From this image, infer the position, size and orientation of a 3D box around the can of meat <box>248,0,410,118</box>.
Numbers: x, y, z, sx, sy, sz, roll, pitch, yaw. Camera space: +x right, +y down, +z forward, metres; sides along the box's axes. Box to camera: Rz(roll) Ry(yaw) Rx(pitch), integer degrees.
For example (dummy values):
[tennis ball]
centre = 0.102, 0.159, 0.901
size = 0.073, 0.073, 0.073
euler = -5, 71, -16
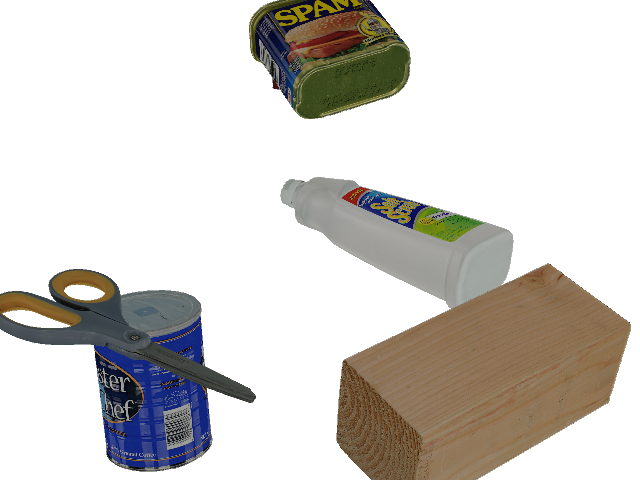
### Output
[can of meat]
centre = 0.008, -0.145, 0.819
size = 0.102, 0.084, 0.057
euler = -19, -38, -16

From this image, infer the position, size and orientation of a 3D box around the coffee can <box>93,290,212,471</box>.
[coffee can]
centre = -0.158, 0.130, 1.003
size = 0.103, 0.140, 0.103
euler = -3, 18, 1

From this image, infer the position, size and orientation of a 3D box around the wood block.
[wood block]
centre = 0.122, 0.108, 0.802
size = 0.205, 0.090, 0.091
euler = -22, 43, -29

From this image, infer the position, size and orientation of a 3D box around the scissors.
[scissors]
centre = -0.123, 0.058, 0.719
size = 0.202, 0.016, 0.096
euler = 12, 29, 13

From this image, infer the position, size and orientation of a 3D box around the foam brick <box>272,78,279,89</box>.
[foam brick]
centre = -0.010, -0.189, 1.166
size = 0.078, 0.051, 0.053
euler = 0, 12, -16

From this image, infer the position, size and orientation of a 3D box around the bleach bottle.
[bleach bottle]
centre = 0.059, -0.011, 1.059
size = 0.251, 0.068, 0.102
euler = 22, 29, 33
